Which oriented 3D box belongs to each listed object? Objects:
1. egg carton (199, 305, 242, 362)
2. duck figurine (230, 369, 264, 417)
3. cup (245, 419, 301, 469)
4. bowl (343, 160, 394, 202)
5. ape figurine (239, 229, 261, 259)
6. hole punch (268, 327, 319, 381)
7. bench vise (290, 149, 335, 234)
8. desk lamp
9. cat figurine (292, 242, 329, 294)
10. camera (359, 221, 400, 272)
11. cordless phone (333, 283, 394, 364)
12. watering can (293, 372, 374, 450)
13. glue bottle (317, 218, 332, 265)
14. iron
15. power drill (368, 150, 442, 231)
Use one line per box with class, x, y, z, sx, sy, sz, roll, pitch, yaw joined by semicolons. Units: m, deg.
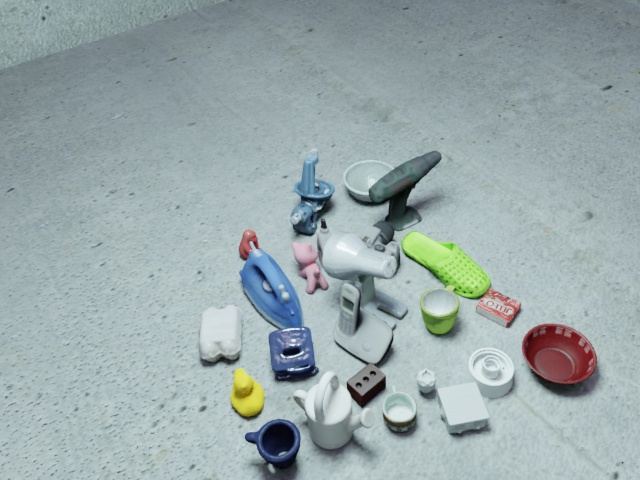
egg carton;-0.245;0.229;1.419;0.107;0.069;0.150;-7;46;-1
duck figurine;-0.169;0.339;1.293;0.077;0.086;0.104;-18;47;-12
cup;-0.094;0.432;1.188;0.117;0.095;0.091;4;46;10
bowl;0.155;-0.169;1.764;0.167;0.075;0.167;-3;46;3
ape figurine;-0.194;0.009;1.612;0.076;0.092;0.078;-1;46;5
hole punch;-0.063;0.267;1.349;0.108;0.091;0.101;-9;46;-3
bench vise;-0.022;-0.137;1.648;0.121;0.220;0.207;1;46;7
desk lamp;0.114;0.093;1.414;0.202;0.214;0.118;26;53;27
cat figurine;-0.028;0.060;1.528;0.067;0.118;0.127;-20;47;-13
camera;0.164;0.009;1.571;0.142;0.101;0.137;22;52;25
cordless phone;0.101;0.191;1.341;0.147;0.185;0.094;26;54;28
watering can;0.026;0.347;1.190;0.172;0.194;0.101;-1;46;5
glue bottle;0.014;0.006;1.538;0.037;0.173;0.078;-21;47;-14
iron;-0.117;0.119;1.463;0.119;0.142;0.257;-27;49;-19
power drill;0.243;-0.135;1.628;0.230;0.209;0.075;-25;49;-18
